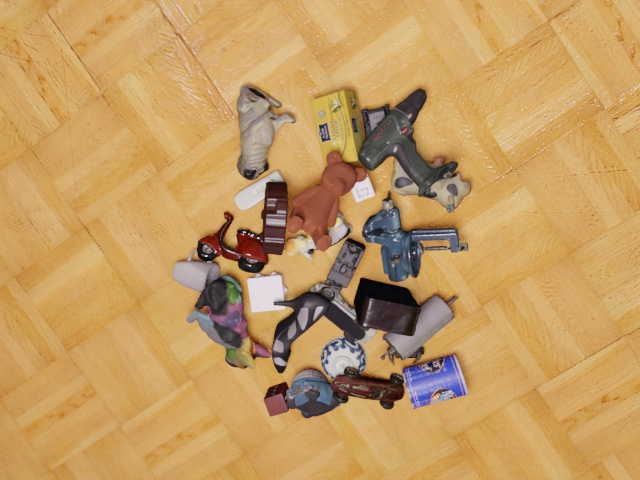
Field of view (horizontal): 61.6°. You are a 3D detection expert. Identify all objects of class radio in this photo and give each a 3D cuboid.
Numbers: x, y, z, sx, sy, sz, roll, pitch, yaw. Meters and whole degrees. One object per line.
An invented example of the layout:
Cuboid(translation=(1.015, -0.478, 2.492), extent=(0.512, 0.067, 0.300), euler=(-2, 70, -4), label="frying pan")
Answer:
Cuboid(translation=(0.154, 0.154, 1.270), extent=(0.131, 0.229, 0.073), euler=(13, 98, -1), label="radio")

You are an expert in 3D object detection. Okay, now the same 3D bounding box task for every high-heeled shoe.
Cuboid(translation=(-0.047, 0.238, 1.357), extent=(0.145, 0.086, 0.248), euler=(3, 118, 4), label="high-heeled shoe")

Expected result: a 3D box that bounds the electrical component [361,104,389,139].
Cuboid(translation=(0.145, -0.265, 1.316), extent=(0.075, 0.048, 0.119), euler=(-8, 94, 6), label="electrical component")

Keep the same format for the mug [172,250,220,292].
Cuboid(translation=(-0.322, 0.078, 1.380), extent=(0.107, 0.081, 0.109), euler=(10, 100, 13), label="mug")

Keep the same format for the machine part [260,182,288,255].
Cuboid(translation=(-0.111, -0.053, 1.293), extent=(0.056, 0.179, 0.179), euler=(4, 97, -9), label="machine part")

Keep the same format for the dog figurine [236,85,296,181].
Cuboid(translation=(-0.175, -0.263, 1.329), extent=(0.190, 0.121, 0.172), euler=(-53, 56, 25), label="dog figurine")

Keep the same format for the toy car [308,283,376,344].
Cuboid(translation=(0.051, 0.186, 1.362), extent=(0.202, 0.056, 0.073), euler=(39, 125, 1), label="toy car")

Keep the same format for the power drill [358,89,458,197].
Cuboid(translation=(0.219, -0.216, 1.235), extent=(0.232, 0.086, 0.207), euler=(-41, 82, -6), label="power drill")

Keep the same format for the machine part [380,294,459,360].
Cuboid(translation=(0.245, 0.215, 1.324), extent=(0.243, 0.079, 0.079), euler=(-39, 92, -5), label="machine part")

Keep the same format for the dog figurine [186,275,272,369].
Cuboid(translation=(-0.210, 0.217, 1.342), extent=(0.219, 0.108, 0.191), euler=(40, 117, 12), label="dog figurine")

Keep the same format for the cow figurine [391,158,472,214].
Cuboid(translation=(0.269, -0.134, 1.300), extent=(0.195, 0.085, 0.127), euler=(6, 91, 2), label="cow figurine")

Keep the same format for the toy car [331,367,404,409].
Cuboid(translation=(0.125, 0.375, 1.349), extent=(0.202, 0.053, 0.089), euler=(15, 108, -25), label="toy car")

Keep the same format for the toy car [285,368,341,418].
Cuboid(translation=(-0.025, 0.383, 1.369), extent=(0.109, 0.103, 0.161), euler=(-31, 137, 19), label="toy car")

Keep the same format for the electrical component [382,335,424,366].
Cuboid(translation=(0.214, 0.277, 1.371), extent=(0.102, 0.045, 0.078), euler=(-7, 67, 3), label="electrical component")

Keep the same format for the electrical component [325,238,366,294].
Cuboid(translation=(0.062, 0.065, 1.325), extent=(0.058, 0.115, 0.134), euler=(26, 98, 6), label="electrical component")

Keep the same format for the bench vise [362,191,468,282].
Cuboid(translation=(0.230, -0.002, 1.290), extent=(0.241, 0.129, 0.223), euler=(-1, 104, 23), label="bench vise")

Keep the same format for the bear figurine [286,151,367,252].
Cuboid(translation=(0.019, -0.093, 1.227), extent=(0.120, 0.132, 0.196), euler=(34, 109, -18), label="bear figurine")

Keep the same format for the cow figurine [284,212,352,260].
Cuboid(translation=(-0.004, -0.005, 1.344), extent=(0.167, 0.098, 0.068), euler=(-32, 51, 10), label="cow figurine")

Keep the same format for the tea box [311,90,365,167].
Cuboid(translation=(0.048, -0.266, 1.299), extent=(0.098, 0.068, 0.169), euler=(-11, 96, 32), label="tea box")

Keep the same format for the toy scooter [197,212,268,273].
Cuboid(translation=(-0.212, 0.003, 1.362), extent=(0.184, 0.075, 0.135), euler=(16, 69, -10), label="toy scooter")
